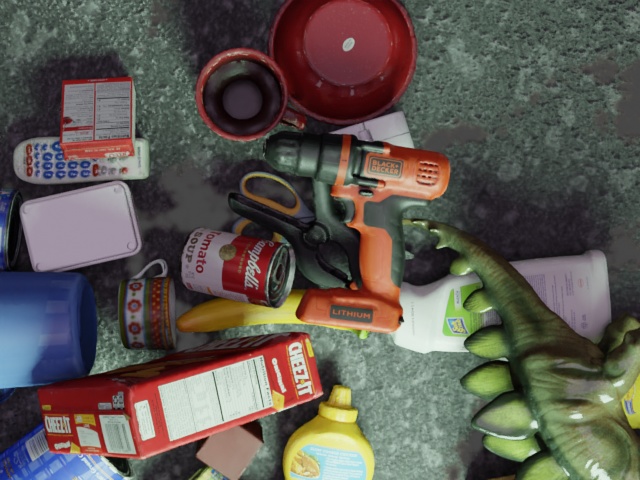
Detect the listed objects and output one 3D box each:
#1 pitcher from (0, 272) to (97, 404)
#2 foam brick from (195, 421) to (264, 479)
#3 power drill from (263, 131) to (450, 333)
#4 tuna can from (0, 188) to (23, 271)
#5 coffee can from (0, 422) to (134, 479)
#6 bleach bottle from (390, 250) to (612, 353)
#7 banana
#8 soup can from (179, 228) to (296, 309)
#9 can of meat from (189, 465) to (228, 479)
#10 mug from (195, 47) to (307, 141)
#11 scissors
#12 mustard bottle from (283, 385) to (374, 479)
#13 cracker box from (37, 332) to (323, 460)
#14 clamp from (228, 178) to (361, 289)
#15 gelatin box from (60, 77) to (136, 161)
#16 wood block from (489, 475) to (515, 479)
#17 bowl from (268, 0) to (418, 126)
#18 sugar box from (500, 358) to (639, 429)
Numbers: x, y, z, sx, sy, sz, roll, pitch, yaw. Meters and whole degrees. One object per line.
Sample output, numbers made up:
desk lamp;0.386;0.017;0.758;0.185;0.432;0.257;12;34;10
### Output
pitcher;-0.349;0.099;1.060;0.243;0.149;0.145;-2;80;-1
foam brick;-0.094;0.208;1.105;0.051;0.078;0.053;36;89;-5
power drill;0.026;-0.009;1.045;0.184;0.057;0.188;8;96;-2
tuna can;-0.325;-0.011;1.082;0.033;0.086;0.086;5;91;-6
coffee can;-0.275;0.242;1.081;0.140;0.103;0.103;-37;93;-3
bleach bottle;0.174;0.066;1.128;0.251;0.068;0.102;-2;80;0
banana;-0.048;0.075;1.111;0.198;0.069;0.037;0;105;3
soup can;-0.084;0.028;1.091;0.102;0.068;0.068;11;90;20
can of meat;-0.117;0.292;1.116;0.102;0.057;0.084;-45;91;-2
mug;-0.069;-0.141;1.098;0.117;0.081;0.093;19;90;-4
scissors;-0.007;0.001;1.138;0.201;0.016;0.096;33;90;-3
mustard bottle;0.006;0.248;1.121;0.096;0.058;0.191;10;91;-5
cracker box;-0.132;0.143;1.012;0.213;0.165;0.072;-13;92;-42
clamp;0.001;-0.019;1.100;0.171;0.039;0.120;45;116;-10
gelatin box;-0.227;-0.124;1.095;0.073;0.030;0.089;-4;58;-4
wood block;0.269;0.291;1.123;0.206;0.091;0.090;-10;92;-4
bowl;0.026;-0.203;1.117;0.162;0.055;0.162;0;91;-4
sugar box;0.275;0.159;1.144;0.176;0.048;0.093;-5;91;-5
